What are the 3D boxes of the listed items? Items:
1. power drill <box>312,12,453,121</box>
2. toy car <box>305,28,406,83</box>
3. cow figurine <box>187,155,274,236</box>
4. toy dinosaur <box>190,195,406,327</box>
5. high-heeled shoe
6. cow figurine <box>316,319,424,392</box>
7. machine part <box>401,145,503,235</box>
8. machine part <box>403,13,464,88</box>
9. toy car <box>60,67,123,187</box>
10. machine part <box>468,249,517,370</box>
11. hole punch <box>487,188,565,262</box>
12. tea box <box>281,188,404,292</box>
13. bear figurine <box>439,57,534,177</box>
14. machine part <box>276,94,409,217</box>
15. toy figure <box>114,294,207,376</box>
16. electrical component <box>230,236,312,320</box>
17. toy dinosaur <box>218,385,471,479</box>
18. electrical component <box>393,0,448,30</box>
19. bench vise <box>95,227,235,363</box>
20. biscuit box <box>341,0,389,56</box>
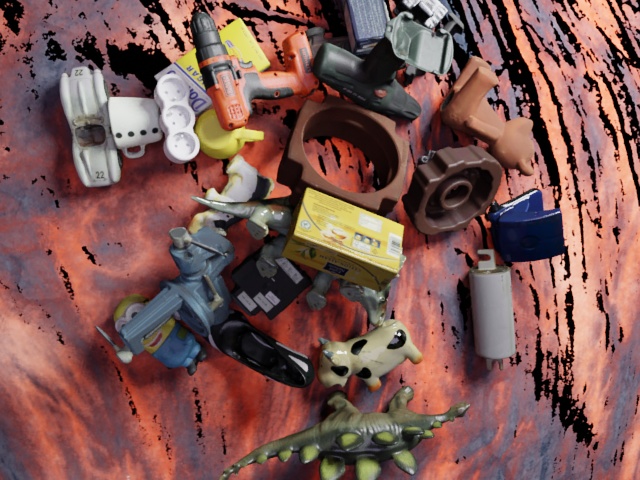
[{"bbox_3d":[0.119,-0.269,0.860,0.232,0.207,0.086,16,83,-23],"label":"power drill"},{"bbox_3d":[0.064,-0.331,0.940,0.202,0.053,0.089,-8,97,-3],"label":"toy car"},{"bbox_3d":[-0.160,-0.060,0.956,0.098,0.068,0.167,35,95,-16],"label":"cow figurine"},{"bbox_3d":[-0.009,-0.003,0.933,0.405,0.192,0.131,40,131,-6],"label":"toy dinosaur"},{"bbox_3d":[-0.128,0.197,0.959,0.249,0.145,0.086,21,96,-10],"label":"high-heeled shoe"},{"bbox_3d":[0.081,0.216,1.014,0.195,0.085,0.127,-31,107,3],"label":"cow figurine"},{"bbox_3d":[0.233,-0.088,0.949,0.179,0.056,0.179,-15,138,-14],"label":"machine part"},{"bbox_3d":[0.197,-0.332,0.940,0.039,0.084,0.139,42,92,11],"label":"machine part"},{"bbox_3d":[-0.389,-0.191,0.915,0.074,0.056,0.201,-8,100,-4],"label":"toy car"},{"bbox_3d":[0.330,0.136,1.028,0.079,0.079,0.243,-7,99,-4],"label":"machine part"},{"bbox_3d":[0.380,-0.016,0.985,0.116,0.092,0.142,-26,130,-1],"label":"hole punch"},{"bbox_3d":[0.036,0.001,0.827,0.170,0.068,0.098,22,52,-8],"label":"tea box"},{"bbox_3d":[0.314,-0.208,0.941,0.196,0.120,0.132,29,121,-6],"label":"bear figurine"},{"bbox_3d":[0.039,-0.131,0.906,0.201,0.087,0.201,20,57,-10],"label":"machine part"},{"bbox_3d":[-0.292,0.171,0.973,0.180,0.089,0.082,40,68,-20],"label":"toy figure"},{"bbox_3d":[-0.098,0.076,0.987,0.134,0.058,0.115,-39,98,1],"label":"electrical component"},{"bbox_3d":[0.055,0.358,0.978,0.472,0.198,0.105,-11,97,-5],"label":"toy dinosaur"},{"bbox_3d":[0.172,-0.390,0.906,0.075,0.119,0.048,40,93,-8],"label":"electrical component"},{"bbox_3d":[-0.234,0.096,0.869,0.129,0.223,0.240,36,61,23],"label":"bench vise"},{"bbox_3d":[0.066,-0.414,0.894,0.063,0.059,0.202,-10,83,-4],"label":"biscuit box"}]
